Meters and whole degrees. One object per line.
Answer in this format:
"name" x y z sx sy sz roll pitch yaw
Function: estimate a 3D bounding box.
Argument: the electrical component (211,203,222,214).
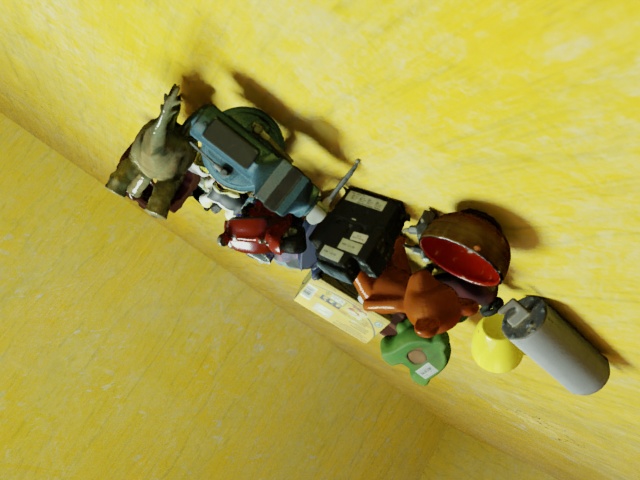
"electrical component" -0.241 -0.092 1.306 0.021 0.063 0.094 37 167 -16

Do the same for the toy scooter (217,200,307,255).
"toy scooter" -0.093 -0.024 0.860 0.184 0.135 0.075 -101 5 -64

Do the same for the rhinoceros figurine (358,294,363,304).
"rhinoceros figurine" 0.111 0.067 0.974 0.190 0.112 0.073 45 126 3

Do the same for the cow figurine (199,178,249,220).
"cow figurine" -0.175 -0.080 1.183 0.167 0.068 0.098 29 161 -26

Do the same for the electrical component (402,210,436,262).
"electrical component" 0.159 -0.001 0.758 0.078 0.045 0.102 30 166 19

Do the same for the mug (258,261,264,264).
"mug" -0.113 -0.001 1.262 0.081 0.109 0.107 35 153 -3

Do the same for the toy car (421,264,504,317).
"toy car" 0.220 0.075 0.863 0.089 0.053 0.202 50 166 -3

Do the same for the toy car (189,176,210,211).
"toy car" -0.289 -0.125 1.323 0.073 0.056 0.201 40 165 -2

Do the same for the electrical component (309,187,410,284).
"electrical component" 0.053 -0.005 0.799 0.115 0.134 0.058 23 164 40

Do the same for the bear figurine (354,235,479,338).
"bear figurine" 0.132 0.069 0.806 0.196 0.120 0.131 4 115 70

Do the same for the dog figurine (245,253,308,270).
"dog figurine" -0.036 0.014 1.101 0.219 0.108 0.191 13 176 44

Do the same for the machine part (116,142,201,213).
"machine part" -0.346 -0.143 1.155 0.056 0.179 0.179 23 163 43

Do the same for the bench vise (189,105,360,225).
"bench vise" -0.079 -0.112 0.784 0.223 0.128 0.241 26 -172 -10

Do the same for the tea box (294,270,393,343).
"tea box" 0.049 0.112 1.020 0.169 0.068 0.098 32 135 -7

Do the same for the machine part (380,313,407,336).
"machine part" 0.141 0.155 1.254 0.201 0.087 0.201 30 167 16

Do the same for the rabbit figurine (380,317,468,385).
"rabbit figurine" 0.202 0.162 1.041 0.121 0.170 0.159 29 126 -4

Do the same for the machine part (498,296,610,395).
"machine part" 0.354 0.159 0.804 0.243 0.079 0.079 39 165 -20

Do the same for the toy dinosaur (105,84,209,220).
"toy dinosaur" -0.246 -0.141 0.846 0.105 0.198 0.472 28 178 -16

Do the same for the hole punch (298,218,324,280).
"hole punch" -0.002 -0.003 0.928 0.092 0.116 0.142 41 -171 -15
